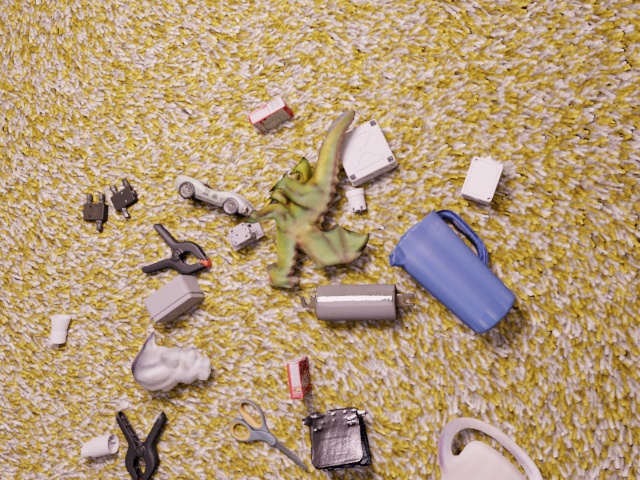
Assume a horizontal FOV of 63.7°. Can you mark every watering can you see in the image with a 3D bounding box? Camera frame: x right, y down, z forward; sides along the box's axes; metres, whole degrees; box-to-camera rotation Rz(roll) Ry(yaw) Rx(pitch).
[{"bbox_3d":[0.344,0.499,0.945,0.227,0.101,0.351,-37,70,-27],"label":"watering can"}]

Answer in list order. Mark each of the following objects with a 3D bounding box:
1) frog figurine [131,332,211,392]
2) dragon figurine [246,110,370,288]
[{"bbox_3d":[-0.328,0.287,1.141,0.160,0.125,0.134,27,124,5],"label":"frog figurine"},{"bbox_3d":[0.003,-0.056,1.108,0.243,0.123,0.407,45,104,3],"label":"dragon figurine"}]
